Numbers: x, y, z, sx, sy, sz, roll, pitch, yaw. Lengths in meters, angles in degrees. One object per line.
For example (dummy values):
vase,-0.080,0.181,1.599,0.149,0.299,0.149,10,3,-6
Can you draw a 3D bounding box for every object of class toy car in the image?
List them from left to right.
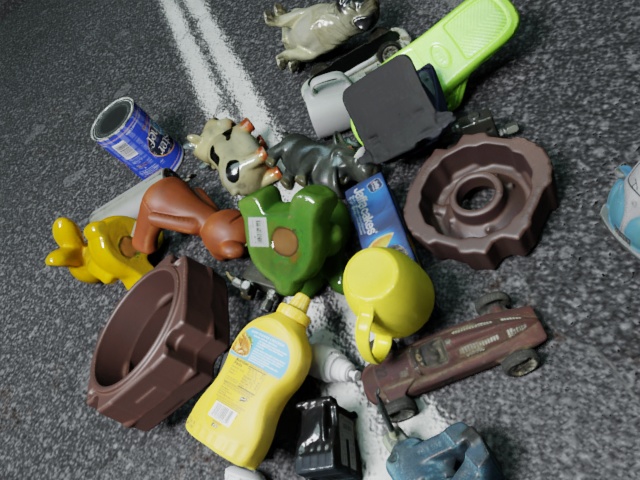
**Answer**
toy car,0.060,-0.287,0.898,0.202,0.056,0.074,-28,42,12
toy car,0.136,0.122,0.575,0.202,0.053,0.089,-26,46,16
toy car,0.362,-0.054,0.519,0.162,0.102,0.109,-32,49,13

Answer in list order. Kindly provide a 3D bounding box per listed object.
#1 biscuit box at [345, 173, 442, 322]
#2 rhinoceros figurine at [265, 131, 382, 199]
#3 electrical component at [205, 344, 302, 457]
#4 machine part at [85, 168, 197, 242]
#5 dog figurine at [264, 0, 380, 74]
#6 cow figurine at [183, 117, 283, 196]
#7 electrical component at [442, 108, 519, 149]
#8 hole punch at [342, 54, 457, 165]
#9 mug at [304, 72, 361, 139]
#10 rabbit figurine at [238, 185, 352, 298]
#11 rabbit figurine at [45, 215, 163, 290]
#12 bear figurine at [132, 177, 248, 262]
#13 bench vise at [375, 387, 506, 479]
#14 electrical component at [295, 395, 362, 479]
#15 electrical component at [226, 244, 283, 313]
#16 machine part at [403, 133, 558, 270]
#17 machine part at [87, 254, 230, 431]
biscuit box,0.087,0.010,0.673,0.059,0.062,0.203,-26,50,14
rhinoceros figurine,0.006,-0.110,0.804,0.191,0.073,0.112,25,69,40
electrical component,-0.082,0.197,0.655,0.115,0.058,0.134,-8,56,30
machine part,-0.323,-0.057,0.965,0.243,0.079,0.079,-30,49,12
dog figurine,0.019,-0.377,0.947,0.191,0.121,0.172,-11,29,15
cow figurine,-0.154,-0.145,0.919,0.127,0.085,0.195,-32,49,1
electrical component,0.208,-0.141,0.699,0.094,0.063,0.021,-17,52,21
hole punch,0.108,-0.168,0.710,0.142,0.092,0.115,-23,89,31
mug,0.034,-0.221,0.840,0.107,0.109,0.081,-16,52,7
rabbit figurine,-0.001,-0.002,0.692,0.121,0.170,0.159,-9,97,29
rabbit figurine,-0.373,0.032,0.904,0.173,0.162,0.122,-21,61,41
bear figurine,-0.182,-0.014,0.839,0.196,0.131,0.120,30,41,10
bench vise,0.075,0.277,0.462,0.240,0.128,0.224,-39,47,-5
electrical component,0.008,0.232,0.563,0.048,0.074,0.119,-19,47,21
electrical component,-0.080,0.043,0.752,0.078,0.045,0.102,20,64,27
machine part,0.193,-0.048,0.652,0.179,0.056,0.179,-17,53,23
machine part,-0.220,0.132,0.728,0.201,0.087,0.202,-40,34,18
